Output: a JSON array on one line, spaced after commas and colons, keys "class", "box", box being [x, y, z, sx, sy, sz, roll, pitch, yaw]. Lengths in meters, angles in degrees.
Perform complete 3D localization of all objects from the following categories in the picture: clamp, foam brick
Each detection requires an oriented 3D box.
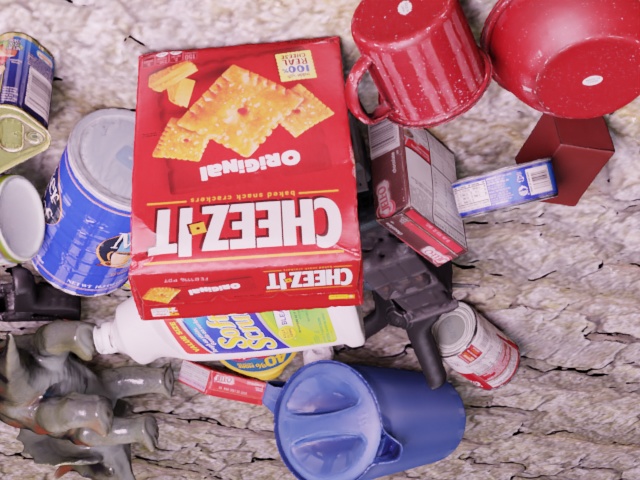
[{"class": "clamp", "box": [0.079, 0.076, 1.120, 0.120, 0.039, 0.171, 12, 125, 18]}, {"class": "clamp", "box": [-0.286, 0.057, 1.014, 0.165, 0.036, 0.209, -11, 168, 27]}, {"class": "foam brick", "box": [0.213, -0.075, 0.938, 0.053, 0.051, 0.078, 8, 142, -15]}]

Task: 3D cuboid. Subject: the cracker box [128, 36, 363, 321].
[{"class": "cracker box", "box": [-0.056, -0.052, 0.803, 0.164, 0.213, 0.072, -4, 145, 0]}]

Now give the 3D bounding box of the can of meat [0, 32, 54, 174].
[{"class": "can of meat", "box": [-0.254, -0.102, 0.825, 0.102, 0.084, 0.057, -22, 140, 23]}]

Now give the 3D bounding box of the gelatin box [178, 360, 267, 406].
[{"class": "gelatin box", "box": [-0.111, 0.161, 1.213, 0.073, 0.030, 0.089, 17, 174, -28]}]

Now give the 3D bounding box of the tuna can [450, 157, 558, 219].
[{"class": "tuna can", "box": [0.155, -0.043, 0.894, 0.086, 0.034, 0.086, -14, 180, 0]}]

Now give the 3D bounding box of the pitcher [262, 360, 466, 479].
[{"class": "pitcher", "box": [0.058, 0.199, 1.200, 0.145, 0.149, 0.242, -34, 157, 25]}]

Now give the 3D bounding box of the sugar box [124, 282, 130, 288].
[{"class": "sugar box", "box": [-0.112, -0.003, 1.011, 0.176, 0.048, 0.093, -32, 136, 27]}]

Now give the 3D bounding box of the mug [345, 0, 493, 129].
[{"class": "mug", "box": [0.064, -0.136, 0.796, 0.117, 0.093, 0.081, -41, 135, -8]}]

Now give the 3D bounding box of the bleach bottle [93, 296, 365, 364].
[{"class": "bleach bottle", "box": [-0.089, 0.076, 1.019, 0.251, 0.068, 0.102, -13, 123, 6]}]

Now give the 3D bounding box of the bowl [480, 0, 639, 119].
[{"class": "bowl", "box": [0.210, -0.146, 0.837, 0.162, 0.055, 0.162, -2, 144, -2]}]

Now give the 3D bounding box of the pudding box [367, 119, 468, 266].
[{"class": "pudding box", "box": [0.083, -0.046, 0.911, 0.039, 0.113, 0.090, -24, 139, 30]}]

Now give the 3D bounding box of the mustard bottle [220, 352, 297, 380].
[{"class": "mustard bottle", "box": [-0.072, 0.098, 1.141, 0.096, 0.058, 0.191, -12, 144, 4]}]

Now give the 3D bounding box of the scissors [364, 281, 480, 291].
[{"class": "scissors", "box": [0.047, 0.034, 1.049, 0.202, 0.016, 0.096, -6, 151, 35]}]

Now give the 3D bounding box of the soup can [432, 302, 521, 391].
[{"class": "soup can", "box": [0.170, 0.118, 1.186, 0.069, 0.068, 0.102, -26, 139, 27]}]

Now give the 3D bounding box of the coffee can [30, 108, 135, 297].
[{"class": "coffee can", "box": [-0.185, -0.030, 0.915, 0.102, 0.103, 0.141, 14, 141, -23]}]
